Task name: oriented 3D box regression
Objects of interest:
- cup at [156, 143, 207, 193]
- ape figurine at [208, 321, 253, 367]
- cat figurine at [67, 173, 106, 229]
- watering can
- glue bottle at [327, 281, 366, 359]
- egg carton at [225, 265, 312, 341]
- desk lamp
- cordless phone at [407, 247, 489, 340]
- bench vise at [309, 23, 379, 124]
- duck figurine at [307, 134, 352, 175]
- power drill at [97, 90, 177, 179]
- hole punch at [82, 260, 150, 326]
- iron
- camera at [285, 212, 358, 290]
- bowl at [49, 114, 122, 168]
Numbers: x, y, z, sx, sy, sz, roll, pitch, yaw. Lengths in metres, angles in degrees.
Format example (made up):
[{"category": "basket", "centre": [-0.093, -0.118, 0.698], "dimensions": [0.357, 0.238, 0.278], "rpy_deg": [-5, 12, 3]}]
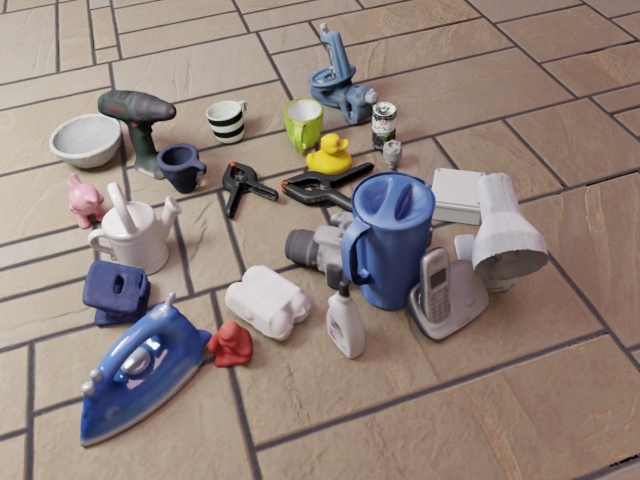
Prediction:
[{"category": "cup", "centre": [-0.293, -0.149, 1.264], "dimensions": [0.117, 0.095, 0.092], "rpy_deg": [18, 52, 19]}, {"category": "ape figurine", "centre": [-0.149, 0.170, 0.966], "dimensions": [0.077, 0.092, 0.076], "rpy_deg": [27, 55, 26]}, {"category": "cat figurine", "centre": [-0.500, -0.092, 1.211], "dimensions": [0.067, 0.118, 0.127], "rpy_deg": [-24, 50, -17]}, {"category": "watering can", "centre": [-0.354, -0.032, 1.095], "dimensions": [0.100, 0.194, 0.173], "rpy_deg": [35, 59, 30]}, {"category": "glue bottle", "centre": [0.040, 0.122, 0.940], "dimensions": [0.037, 0.173, 0.078], "rpy_deg": [-31, 53, -22]}, {"category": "egg carton", "centre": [-0.095, 0.112, 1.030], "dimensions": [0.150, 0.069, 0.107], "rpy_deg": [29, 56, 27]}, {"category": "desk lamp", "centre": [0.306, 0.003, 1.003], "dimensions": [0.118, 0.214, 0.203], "rpy_deg": [-4, 48, 1]}, {"category": "cordless phone", "centre": [0.220, 0.070, 0.967], "dimensions": [0.148, 0.185, 0.094], "rpy_deg": [-30, 52, -21]}, {"category": "bench vise", "centre": [0.062, -0.408, 1.390], "dimensions": [0.206, 0.220, 0.122], "rpy_deg": [19, 52, 20]}, {"category": "duck figurine", "centre": [0.020, -0.200, 1.294], "dimensions": [0.104, 0.086, 0.077], "rpy_deg": [-9, 48, -4]}, {"category": "power drill", "centre": [-0.388, -0.243, 1.279], "dimensions": [0.229, 0.209, 0.076], "rpy_deg": [22, 53, 23]}, {"category": "hole punch", "centre": [-0.371, 0.092, 1.052], "dimensions": [0.101, 0.091, 0.108], "rpy_deg": [-5, 48, 0]}, {"category": "iron", "centre": [-0.299, 0.200, 0.915], "dimensions": [0.118, 0.141, 0.259], "rpy_deg": [26, 55, 25]}, {"category": "camera", "centre": [0.010, 0.004, 1.099], "dimensions": [0.136, 0.101, 0.143], "rpy_deg": [13, 50, 16]}, {"category": "bowl", "centre": [-0.547, -0.224, 1.364], "dimensions": [0.167, 0.075, 0.167], "rpy_deg": [-2, 48, 2]}]
